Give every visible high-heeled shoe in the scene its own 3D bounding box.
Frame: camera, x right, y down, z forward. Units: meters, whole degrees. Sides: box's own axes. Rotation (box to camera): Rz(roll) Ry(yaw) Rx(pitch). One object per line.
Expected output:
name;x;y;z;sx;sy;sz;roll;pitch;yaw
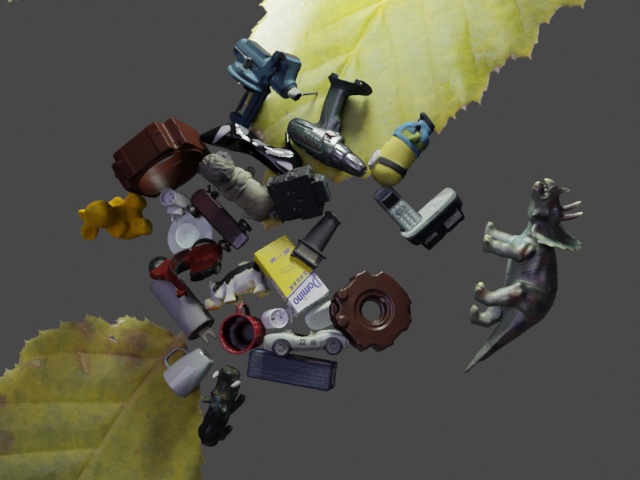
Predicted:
high-heeled shoe;-0.168;-0.201;1.299;0.249;0.086;0.145;-2;65;0

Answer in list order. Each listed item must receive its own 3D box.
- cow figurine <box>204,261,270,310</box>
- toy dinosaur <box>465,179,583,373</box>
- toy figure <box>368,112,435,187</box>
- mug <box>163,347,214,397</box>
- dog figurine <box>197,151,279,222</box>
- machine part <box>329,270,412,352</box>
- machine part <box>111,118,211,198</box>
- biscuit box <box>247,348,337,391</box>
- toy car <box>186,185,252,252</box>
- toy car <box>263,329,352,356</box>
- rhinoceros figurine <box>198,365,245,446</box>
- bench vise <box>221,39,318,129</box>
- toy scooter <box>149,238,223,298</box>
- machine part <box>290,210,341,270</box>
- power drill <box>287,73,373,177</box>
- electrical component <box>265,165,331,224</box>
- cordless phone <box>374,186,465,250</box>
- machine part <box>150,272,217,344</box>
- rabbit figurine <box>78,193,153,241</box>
cow figurine;-0.208;0.109;1.292;0.167;0.068;0.098;-19;72;10
toy dinosaur;0.415;0.083;1.088;0.192;0.131;0.404;9;92;18
toy figure;0.186;-0.200;1.203;0.180;0.082;0.089;-43;54;-1
mug;-0.318;0.305;1.299;0.107;0.080;0.110;-41;66;-4
dog figurine;-0.183;-0.117;1.250;0.172;0.190;0.121;30;92;16
machine part;0.112;0.152;1.161;0.179;0.056;0.179;2;76;-9
machine part;-0.383;-0.193;1.314;0.201;0.201;0.087;-35;77;9
biscuit box;-0.065;0.294;1.229;0.203;0.059;0.062;6;86;17
toy car;-0.249;-0.052;1.333;0.089;0.053;0.202;-45;69;-4
toy car;-0.026;0.227;1.204;0.202;0.073;0.056;-3;86;5
rhinoceros figurine;-0.232;0.379;1.242;0.073;0.112;0.190;24;98;20
bench vise;-0.151;-0.364;1.317;0.224;0.129;0.240;39;115;8
toy scooter;-0.310;0.073;1.283;0.184;0.075;0.135;-20;46;-15
machine part;-0.003;-0.004;1.246;0.084;0.039;0.139;31;80;12
power drill;0.048;-0.273;1.259;0.232;0.086;0.207;25;97;25
electrical component;-0.045;-0.107;1.247;0.134;0.058;0.114;-14;121;16
cordless phone;0.215;-0.082;1.191;0.146;0.088;0.184;-44;54;7
machine part;-0.340;0.159;1.320;0.079;0.079;0.243;-45;74;7
rabbit figurine;-0.535;-0.062;1.359;0.162;0.173;0.122;-10;84;11
